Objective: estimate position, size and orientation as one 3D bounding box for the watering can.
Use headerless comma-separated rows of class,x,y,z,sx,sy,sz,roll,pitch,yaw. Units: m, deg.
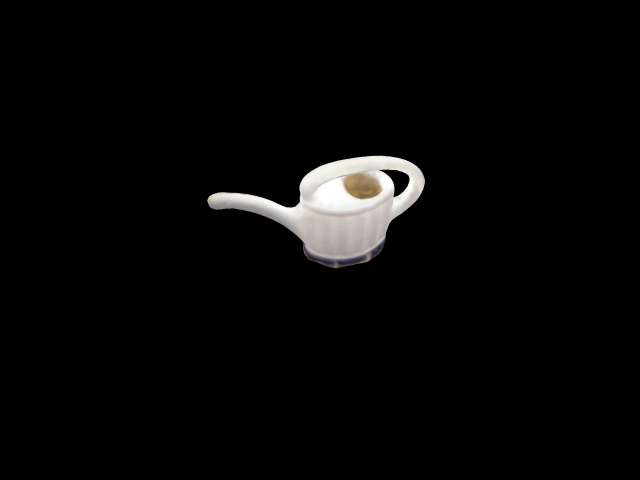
watering can,0.003,-0.043,0.850,0.348,0.106,0.219,-11,-38,-9
